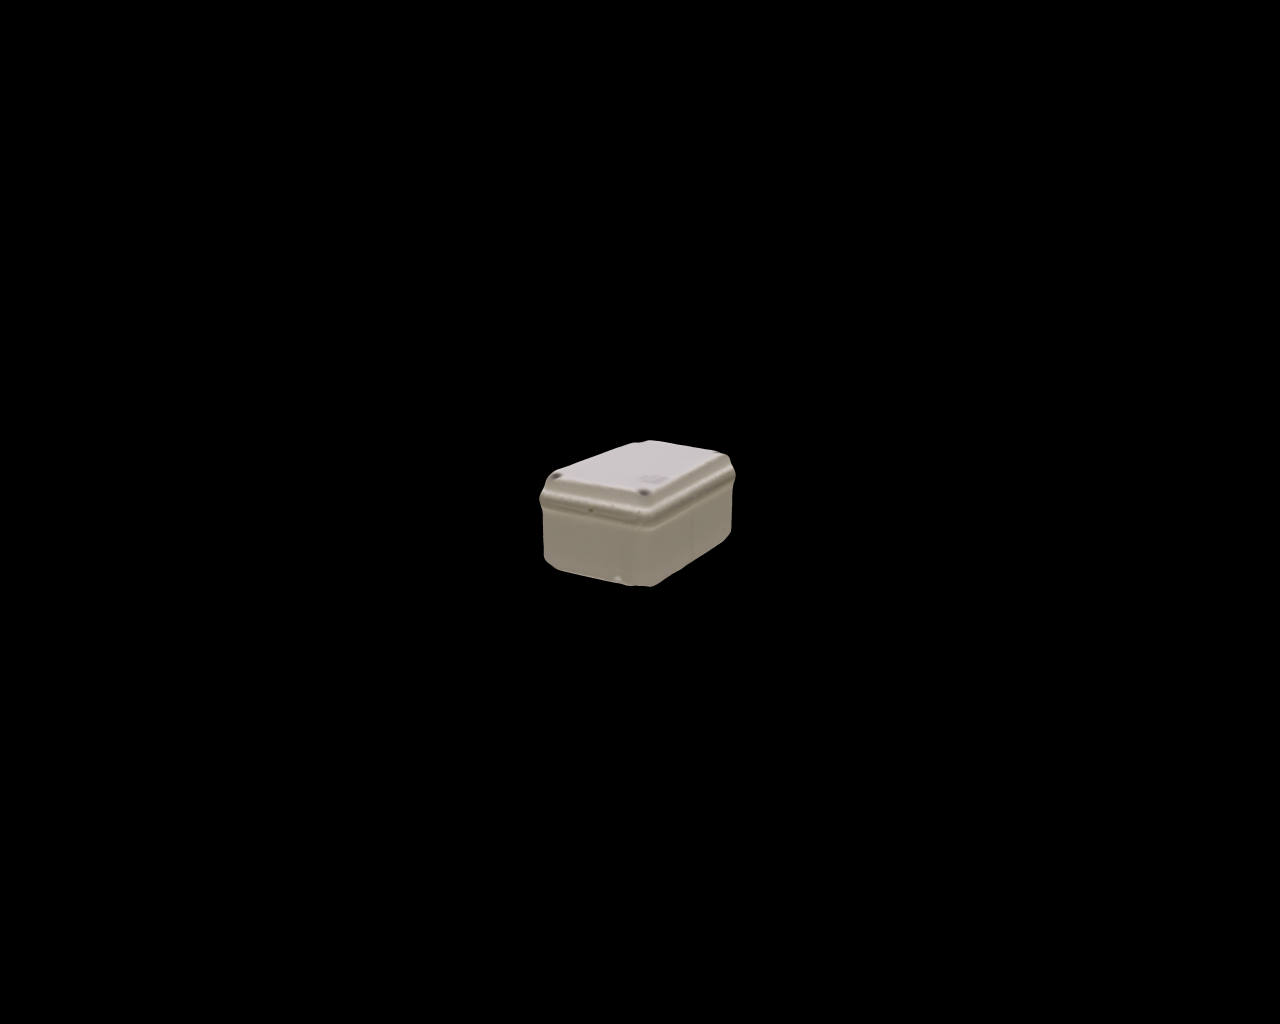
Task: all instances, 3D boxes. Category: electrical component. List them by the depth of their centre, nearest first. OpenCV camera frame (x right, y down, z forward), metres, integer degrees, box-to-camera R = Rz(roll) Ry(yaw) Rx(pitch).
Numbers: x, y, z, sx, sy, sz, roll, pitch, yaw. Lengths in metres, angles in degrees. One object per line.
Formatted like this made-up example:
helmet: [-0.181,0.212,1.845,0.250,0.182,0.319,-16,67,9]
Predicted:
electrical component: [0.001,-0.003,0.650,0.078,0.057,0.113,11,21,30]
